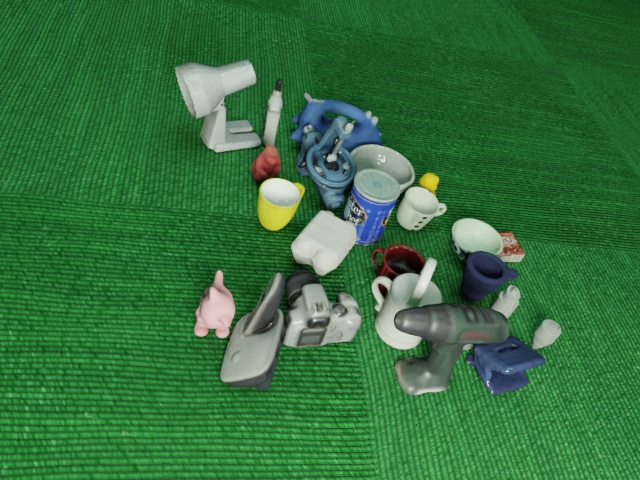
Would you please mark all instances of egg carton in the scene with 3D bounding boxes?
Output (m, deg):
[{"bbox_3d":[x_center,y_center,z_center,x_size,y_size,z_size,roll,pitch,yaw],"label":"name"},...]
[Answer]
[{"bbox_3d":[0.011,0.004,1.207,0.107,0.069,0.150,28,45,10],"label":"egg carton"}]

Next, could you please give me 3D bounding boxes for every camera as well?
[{"bbox_3d":[-0.005,0.117,1.070,0.143,0.101,0.136,-2,48,-19],"label":"camera"}]

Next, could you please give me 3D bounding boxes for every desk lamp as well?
[{"bbox_3d":[-0.235,-0.321,1.342,0.204,0.213,0.117,-13,52,-28],"label":"desk lamp"}]

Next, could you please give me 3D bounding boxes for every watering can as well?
[{"bbox_3d":[0.183,0.112,1.069,0.173,0.194,0.101,12,45,-6],"label":"watering can"}]

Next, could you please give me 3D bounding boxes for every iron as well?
[{"bbox_3d":[0.059,-0.292,1.460,0.258,0.141,0.118,9,45,-9],"label":"iron"}]

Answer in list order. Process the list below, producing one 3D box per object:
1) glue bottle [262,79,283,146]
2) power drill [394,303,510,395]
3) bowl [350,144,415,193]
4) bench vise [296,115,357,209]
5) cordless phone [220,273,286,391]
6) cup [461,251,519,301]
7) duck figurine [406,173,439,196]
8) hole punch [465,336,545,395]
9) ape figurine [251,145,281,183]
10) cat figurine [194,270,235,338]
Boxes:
[{"bbox_3d":[-0.113,-0.317,1.406,0.037,0.173,0.078,7,45,-11],"label":"glue bottle"},{"bbox_3d":[0.206,0.184,0.995,0.230,0.208,0.075,-3,48,-20],"label":"power drill"},{"bbox_3d":[0.142,-0.155,1.401,0.167,0.075,0.167,9,45,-9],"label":"bowl"},{"bbox_3d":[0.006,-0.207,1.304,0.122,0.220,0.207,-27,59,-36],"label":"bench vise"},{"bbox_3d":[-0.102,0.150,0.947,0.094,0.185,0.147,13,44,-5],"label":"cordless phone"},{"bbox_3d":[0.351,0.086,1.219,0.118,0.095,0.091,8,45,-10],"label":"cup"},{"bbox_3d":[0.254,-0.123,1.397,0.077,0.086,0.105,39,48,20],"label":"duck figurine"},{"bbox_3d":[0.350,0.225,1.085,0.109,0.091,0.101,-9,50,-25],"label":"hole punch"},{"bbox_3d":[-0.121,-0.179,1.327,0.078,0.092,0.076,-25,58,-35],"label":"ape figurine"},{"bbox_3d":[-0.182,0.112,1.006,0.067,0.118,0.127,7,45,-11],"label":"cat figurine"}]
